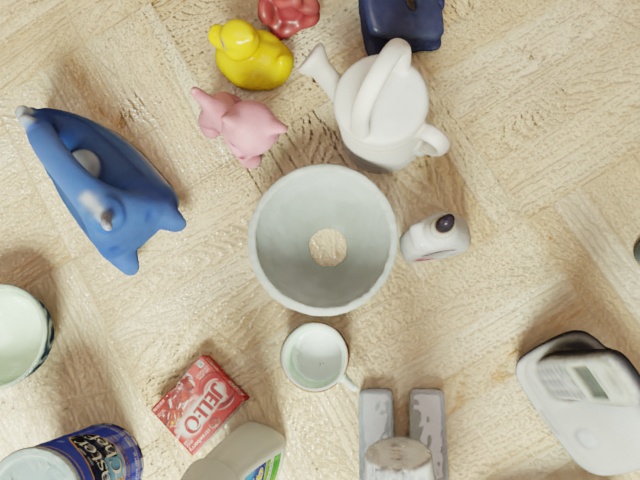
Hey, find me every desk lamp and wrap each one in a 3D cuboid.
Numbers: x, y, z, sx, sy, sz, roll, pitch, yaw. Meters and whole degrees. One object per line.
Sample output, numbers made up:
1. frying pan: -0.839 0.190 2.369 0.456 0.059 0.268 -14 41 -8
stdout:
1. desk lamp: 0.075 0.254 0.537 0.118 0.213 0.203 -3 82 7

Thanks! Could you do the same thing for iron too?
1. iron: -0.281 -0.084 0.665 0.118 0.141 0.258 -44 79 0

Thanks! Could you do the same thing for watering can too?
1. watering can: 0.057 -0.144 0.605 0.172 0.194 0.101 11 84 9

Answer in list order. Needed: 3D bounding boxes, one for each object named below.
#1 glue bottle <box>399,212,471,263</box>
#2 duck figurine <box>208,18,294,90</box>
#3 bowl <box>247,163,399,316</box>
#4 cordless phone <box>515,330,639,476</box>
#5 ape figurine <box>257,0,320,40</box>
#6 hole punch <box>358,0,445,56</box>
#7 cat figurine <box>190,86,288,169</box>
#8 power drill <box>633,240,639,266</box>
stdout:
1. glue bottle: 0.121 -0.006 0.588 0.078 0.173 0.037 -14 80 5
2. duck figurine: -0.086 -0.230 0.689 0.104 0.086 0.077 20 85 9
3. bowl: 0.006 0.002 0.651 0.167 0.075 0.167 -1 82 7
4. cordless phone: 0.270 0.159 0.541 0.094 0.185 0.147 -37 79 1
5. ape figurine: -0.038 -0.291 0.689 0.077 0.092 0.076 20 85 10
6. hole punch: 0.095 -0.280 0.672 0.101 0.091 0.109 -10 81 6
7. cat figurine: -0.096 -0.136 0.661 0.127 0.118 0.067 36 88 11
8. power drill: 0.385 0.011 0.536 0.075 0.208 0.229 -35 79 1
